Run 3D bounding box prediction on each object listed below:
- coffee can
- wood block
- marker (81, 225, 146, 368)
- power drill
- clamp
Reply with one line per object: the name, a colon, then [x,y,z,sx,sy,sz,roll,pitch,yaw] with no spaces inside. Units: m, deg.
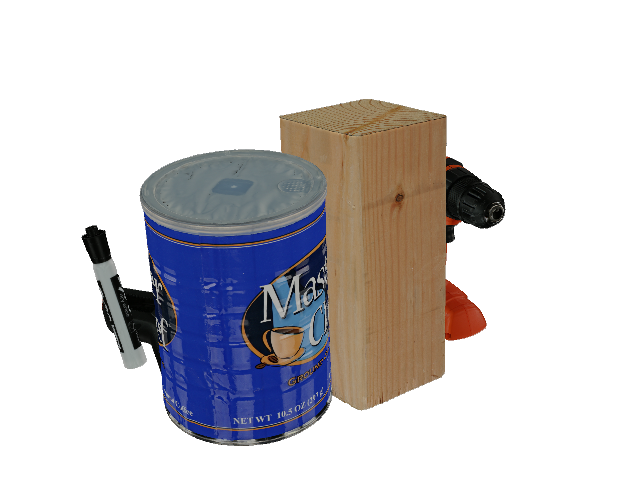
coffee can: [-0.046,0.031,0.615,0.103,0.140,0.103,-2,27,1]
wood block: [0.034,0.007,0.799,0.090,0.206,0.090,-16,24,-36]
marker: [-0.164,0.045,0.850,0.020,0.121,0.020,-13,18,4]
power drill: [0.134,0.006,1.116,0.057,0.188,0.185,-14,26,-21]
clamp: [-0.164,0.093,1.118,0.210,0.036,0.164,17,20,29]
